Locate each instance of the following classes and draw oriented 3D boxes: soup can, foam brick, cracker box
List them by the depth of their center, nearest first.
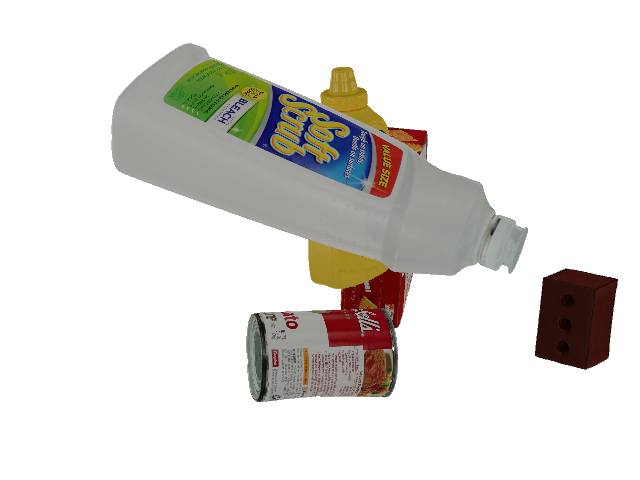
[{"bbox_3d":[0.000,0.086,0.803,0.102,0.068,0.069,-1,0,-14],"label":"soup can"},{"bbox_3d":[0.232,0.070,0.968,0.053,0.078,0.051,13,17,36],"label":"foam brick"},{"bbox_3d":[0.075,-0.022,1.216,0.072,0.164,0.213,6,23,9],"label":"cracker box"}]

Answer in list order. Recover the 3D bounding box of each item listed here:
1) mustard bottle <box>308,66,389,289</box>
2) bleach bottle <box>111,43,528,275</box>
[{"bbox_3d":[0.026,-0.060,0.956,0.058,0.192,0.096,15,28,41],"label":"mustard bottle"},{"bbox_3d":[0.004,-0.042,0.644,0.251,0.068,0.102,21,39,16],"label":"bleach bottle"}]
